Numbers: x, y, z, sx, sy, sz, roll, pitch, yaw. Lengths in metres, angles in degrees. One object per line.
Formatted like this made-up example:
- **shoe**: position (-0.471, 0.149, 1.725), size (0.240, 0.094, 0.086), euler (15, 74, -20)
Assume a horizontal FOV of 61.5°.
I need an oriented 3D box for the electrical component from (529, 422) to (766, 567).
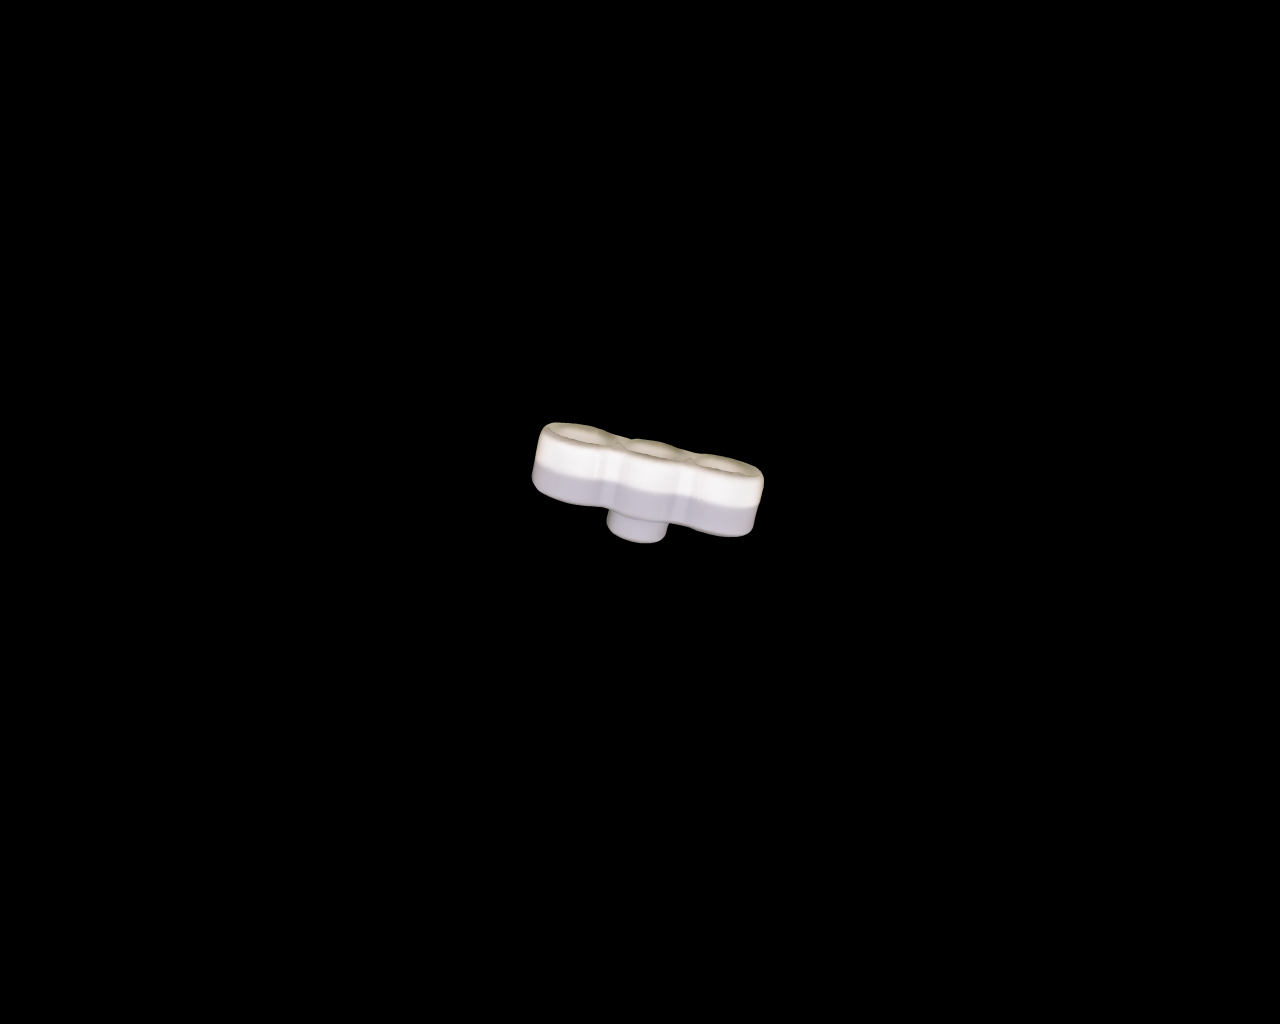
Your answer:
- **electrical component**: position (0.001, -0.003, 0.650), size (0.138, 0.073, 0.052), euler (13, 16, -4)
